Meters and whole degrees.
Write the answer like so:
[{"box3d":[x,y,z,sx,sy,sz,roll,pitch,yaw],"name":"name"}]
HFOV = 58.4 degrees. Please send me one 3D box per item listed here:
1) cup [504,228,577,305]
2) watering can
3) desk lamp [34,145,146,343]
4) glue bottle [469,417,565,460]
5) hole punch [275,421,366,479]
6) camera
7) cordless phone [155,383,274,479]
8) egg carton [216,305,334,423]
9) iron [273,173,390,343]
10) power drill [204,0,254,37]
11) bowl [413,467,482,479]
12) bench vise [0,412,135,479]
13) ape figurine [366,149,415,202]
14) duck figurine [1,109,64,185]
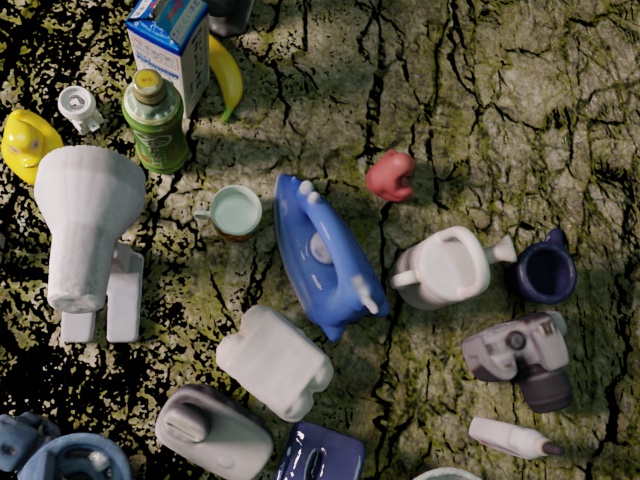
[{"box3d":[0.322,0.043,0.859,0.092,0.095,0.118,22,74,-6],"name":"cup"},{"box3d":[0.183,0.032,0.782,0.173,0.194,0.101,-37,87,-16],"name":"watering can"},{"box3d":[-0.268,0.016,0.685,0.118,0.213,0.203,1,77,-11],"name":"desk lamp"},{"box3d":[0.267,0.267,0.758,0.078,0.173,0.037,22,74,-5],"name":"glue bottle"},{"box3d":[-0.003,0.298,0.739,0.101,0.091,0.109,20,75,-6],"name":"hole punch"},{"box3d":[0.301,0.180,0.821,0.143,0.100,0.137,-17,81,-14],"name":"camera"},{"box3d":[-0.124,0.235,0.680,0.147,0.185,0.094,28,74,-4],"name":"cordless phone"},{"box3d":[-0.058,0.164,0.769,0.150,0.069,0.107,39,73,-1],"name":"egg carton"},{"box3d":[0.007,0.003,0.780,0.119,0.141,0.258,-26,84,-15],"name":"iron"},{"box3d":[-0.125,-0.398,0.808,0.076,0.208,0.230,14,75,-8],"name":"power drill"},{"box3d":[0.159,0.385,0.761,0.167,0.074,0.167,2,77,-11],"name":"bowl"},{"box3d":[-0.305,0.265,0.619,0.207,0.219,0.121,15,75,-8],"name":"bench vise"},{"box3d":[0.112,-0.101,0.850,0.076,0.092,0.078,2,77,-11],"name":"ape figurine"},{"box3d":[-0.389,-0.132,0.759,0.077,0.086,0.104,-19,82,-14],"name":"duck figurine"}]
